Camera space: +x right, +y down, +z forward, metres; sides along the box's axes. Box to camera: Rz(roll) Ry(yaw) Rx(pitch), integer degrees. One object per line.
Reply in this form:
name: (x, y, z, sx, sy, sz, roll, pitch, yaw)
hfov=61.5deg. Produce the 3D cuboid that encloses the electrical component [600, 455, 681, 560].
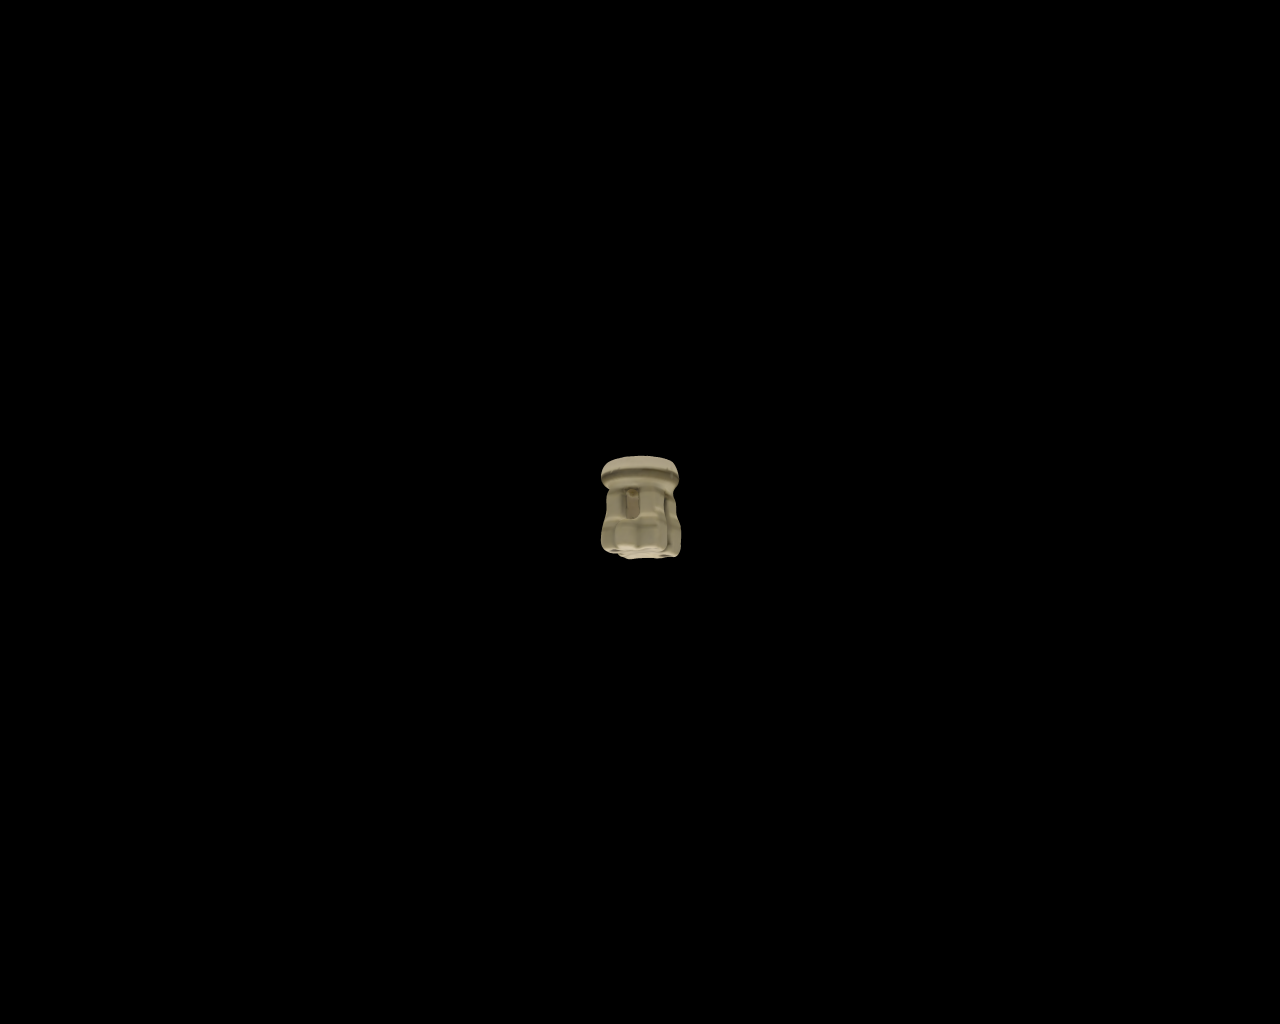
electrical component: (0.001, -0.003, 0.650, 0.048, 0.055, 0.066, -4, -12, 19)
